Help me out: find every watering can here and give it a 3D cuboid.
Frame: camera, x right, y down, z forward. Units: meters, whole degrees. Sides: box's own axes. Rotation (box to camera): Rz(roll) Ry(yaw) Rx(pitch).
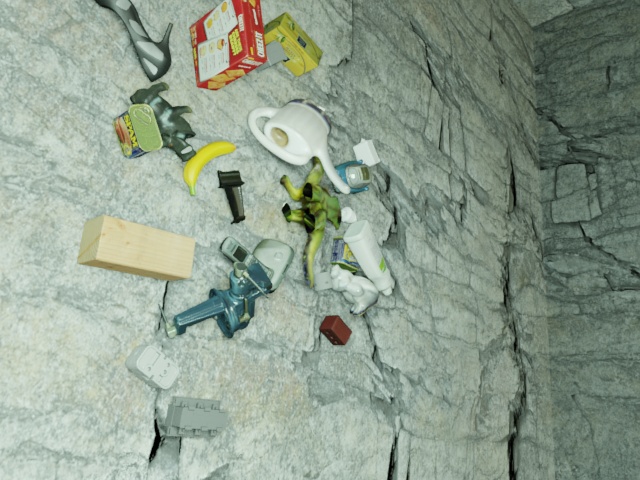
[{"bbox_3d":[-0.034,-0.273,1.434,0.348,0.102,0.229,34,47,0],"label":"watering can"}]

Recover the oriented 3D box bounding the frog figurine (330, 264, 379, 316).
[{"bbox_3d":[0.099,0.135,1.534,0.159,0.122,0.138,64,11,-3],"label":"frog figurine"}]

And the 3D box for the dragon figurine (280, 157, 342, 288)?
[{"bbox_3d":[0.005,-0.075,1.498,0.243,0.121,0.412,0,84,-55],"label":"dragon figurine"}]
